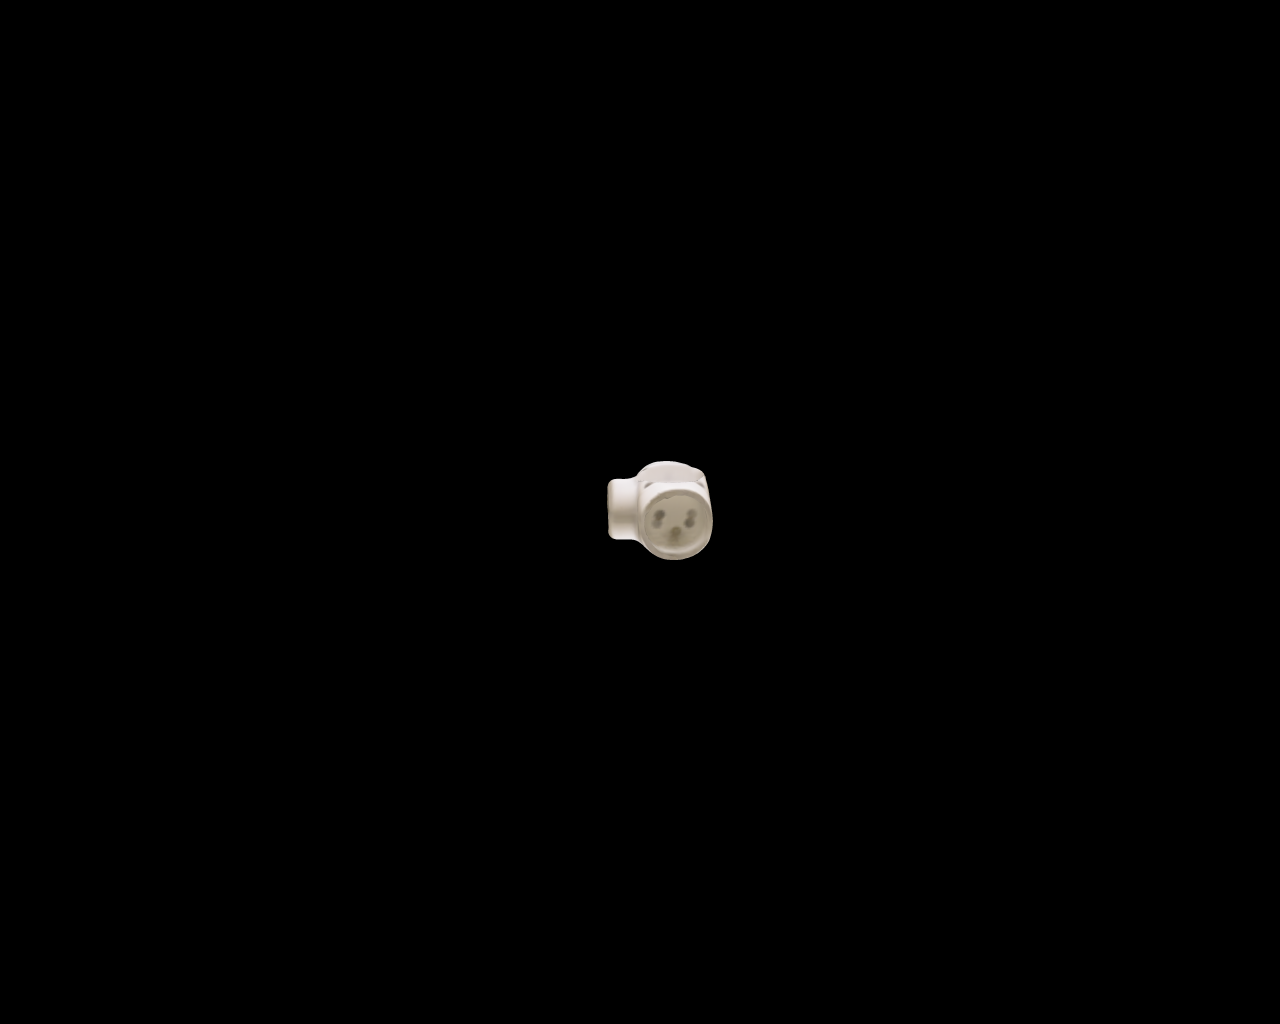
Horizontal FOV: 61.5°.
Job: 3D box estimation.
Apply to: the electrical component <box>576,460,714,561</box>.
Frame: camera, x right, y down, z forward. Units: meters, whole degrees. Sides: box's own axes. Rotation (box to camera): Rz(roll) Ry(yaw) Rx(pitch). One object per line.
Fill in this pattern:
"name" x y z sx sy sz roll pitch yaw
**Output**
"electrical component" 0.001 -0.003 0.650 0.079 0.044 0.077 -1 16 -4
